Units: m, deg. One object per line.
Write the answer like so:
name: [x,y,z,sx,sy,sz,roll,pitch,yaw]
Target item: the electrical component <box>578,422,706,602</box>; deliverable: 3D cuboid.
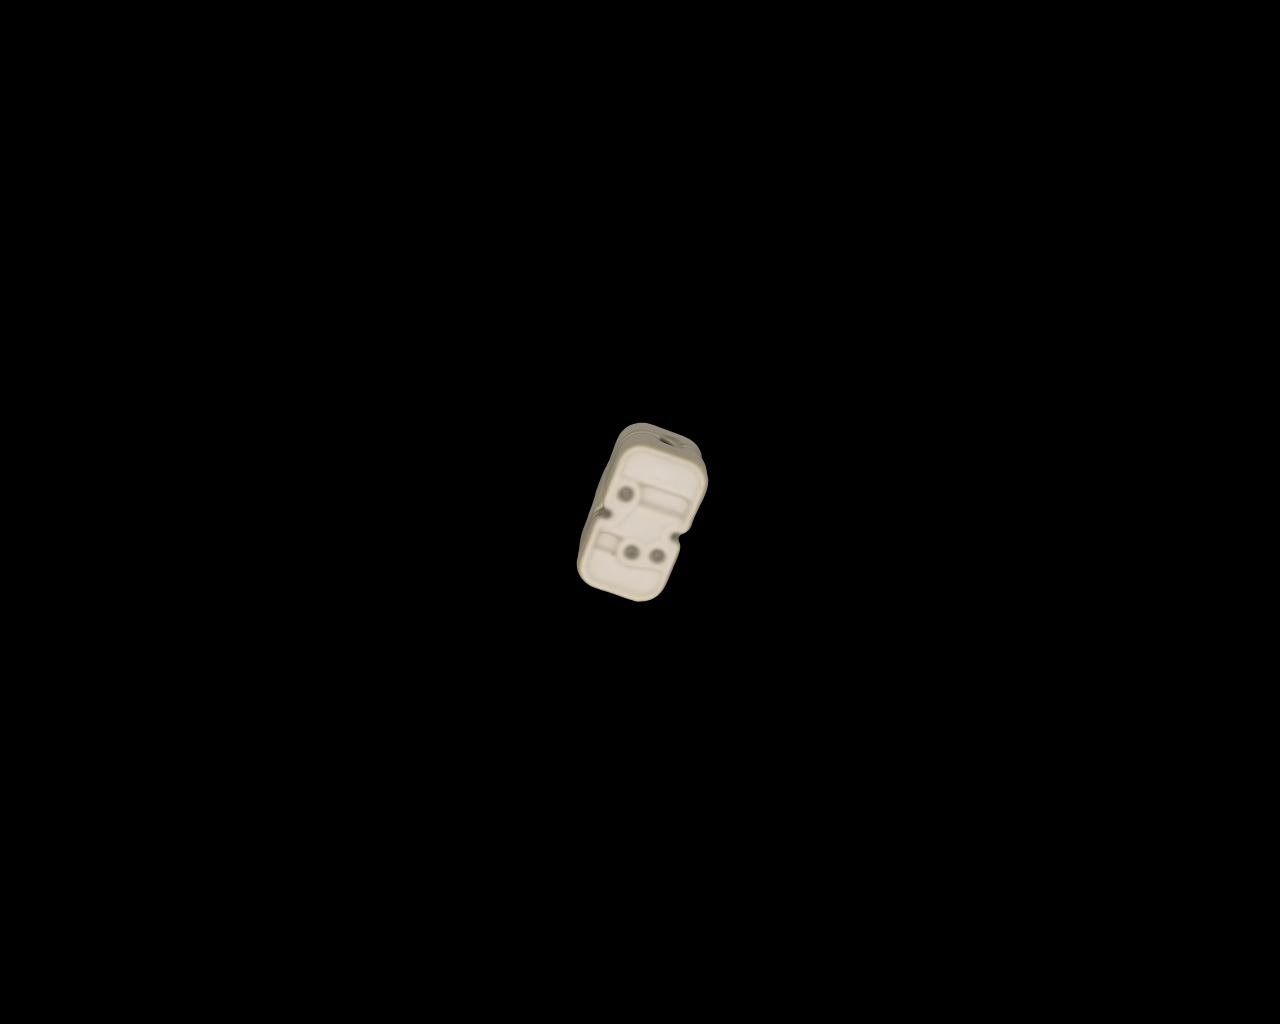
electrical component: [0.001,-0.003,0.650,0.054,0.095,0.059,19,20,-7]
